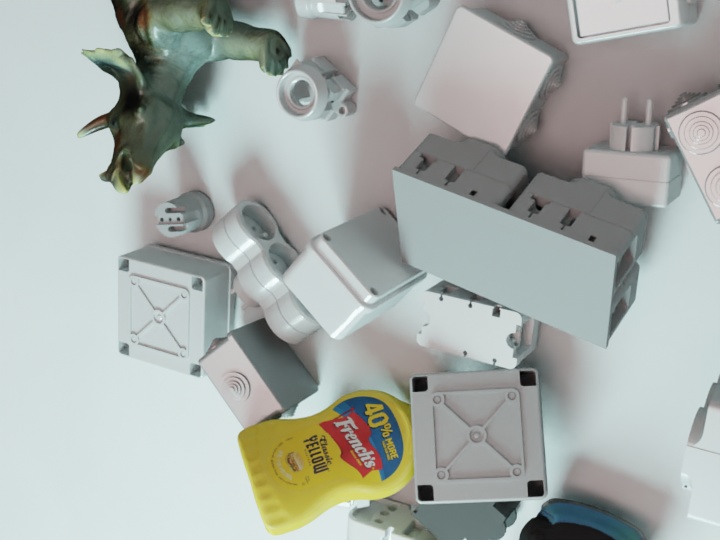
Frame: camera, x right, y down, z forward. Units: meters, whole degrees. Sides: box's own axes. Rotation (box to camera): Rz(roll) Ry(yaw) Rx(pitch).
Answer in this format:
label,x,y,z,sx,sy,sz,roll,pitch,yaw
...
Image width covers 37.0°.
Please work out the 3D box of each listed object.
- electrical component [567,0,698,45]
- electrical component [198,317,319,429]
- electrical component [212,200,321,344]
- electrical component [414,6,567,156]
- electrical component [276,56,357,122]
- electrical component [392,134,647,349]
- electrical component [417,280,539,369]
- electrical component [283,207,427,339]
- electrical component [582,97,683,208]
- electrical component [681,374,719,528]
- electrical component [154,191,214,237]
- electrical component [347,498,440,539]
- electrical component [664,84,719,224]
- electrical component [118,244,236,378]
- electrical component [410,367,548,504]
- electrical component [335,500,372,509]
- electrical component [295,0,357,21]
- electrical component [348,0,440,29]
label,x,y,z,sx,sy,sz,roll,pitch,yaw
electrical component,0.201,-0.201,0.776,0.096,0.061,0.061,-4,102,31
electrical component,-0.096,0.099,1.009,0.048,0.100,0.099,-37,84,19
electrical component,-0.094,0.011,1.008,0.074,0.052,0.138,-38,84,32
electrical component,0.105,-0.151,0.852,0.100,0.048,0.099,34,118,17
electrical component,-0.041,-0.155,0.928,0.066,0.055,0.048,46,121,11
electrical component,0.123,-0.028,0.839,0.186,0.060,0.105,24,145,26
electrical component,0.102,0.042,0.905,0.089,0.056,0.050,13,110,26
electrical component,0.000,0.000,0.917,0.078,0.113,0.057,49,124,9
electrical component,0.207,-0.091,0.812,0.066,0.047,0.076,9,108,27
electrical component,0.279,0.114,0.770,0.062,0.150,0.089,13,110,25
electrical component,-0.170,-0.053,1.037,0.040,0.046,0.040,9,108,27
electrical component,0.037,0.258,1.005,0.095,0.054,0.059,12,110,26
electrical component,0.255,-0.083,0.759,0.048,0.100,0.099,-26,90,19
electrical component,-0.182,0.039,1.064,0.109,0.056,0.108,13,110,26
electrical component,0.099,0.138,0.896,0.109,0.056,0.108,-4,79,8
electrical component,-0.015,0.191,1.006,0.057,0.078,0.058,8,118,7
electrical component,-0.026,-0.230,0.909,0.046,0.040,0.040,12,110,21
electrical component,0.026,-0.227,0.870,0.078,0.057,0.058,-26,90,32
